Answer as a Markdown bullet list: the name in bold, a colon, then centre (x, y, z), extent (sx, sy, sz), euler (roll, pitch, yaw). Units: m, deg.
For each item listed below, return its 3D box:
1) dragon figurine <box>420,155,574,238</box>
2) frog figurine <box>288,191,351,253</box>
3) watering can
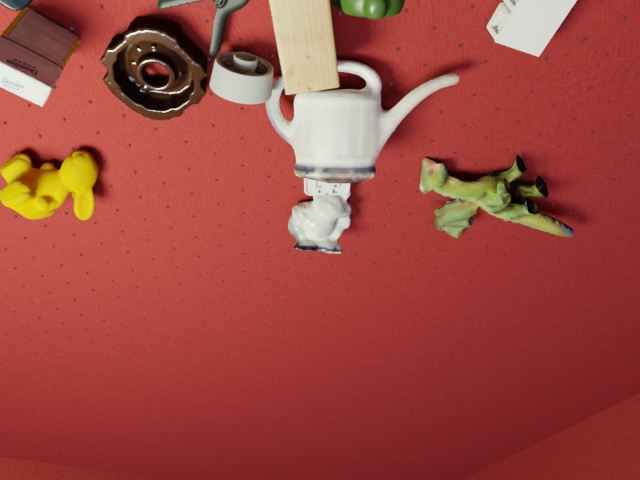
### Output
- **dragon figurine**: centre (0.379, -0.069, 1.173), extent (0.405, 0.125, 0.240), euler (35, 141, -31)
- **frog figurine**: centre (0.003, -0.058, 1.148), extent (0.137, 0.123, 0.158), euler (11, 98, -5)
- **watering can**: centre (0.074, -0.212, 0.940), extent (0.348, 0.105, 0.222), euler (2, 104, 2)
